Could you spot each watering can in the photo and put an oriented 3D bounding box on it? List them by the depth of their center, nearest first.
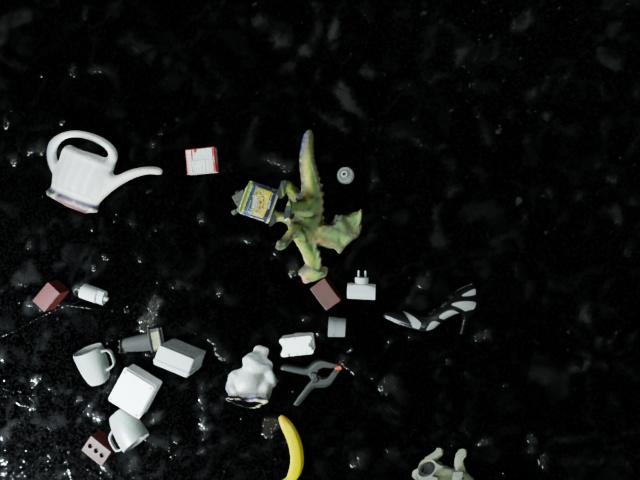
[{"bbox_3d":[-0.640,-0.180,1.481,0.348,0.104,0.224,22,94,6],"label":"watering can"}]

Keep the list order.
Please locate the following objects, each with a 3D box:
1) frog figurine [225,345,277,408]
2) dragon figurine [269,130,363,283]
[{"bbox_3d":[-0.190,0.381,1.443,0.137,0.120,0.163,-5,54,15],"label":"frog figurine"},{"bbox_3d":[0.004,-0.071,1.404,0.242,0.123,0.407,16,99,-23],"label":"dragon figurine"}]
